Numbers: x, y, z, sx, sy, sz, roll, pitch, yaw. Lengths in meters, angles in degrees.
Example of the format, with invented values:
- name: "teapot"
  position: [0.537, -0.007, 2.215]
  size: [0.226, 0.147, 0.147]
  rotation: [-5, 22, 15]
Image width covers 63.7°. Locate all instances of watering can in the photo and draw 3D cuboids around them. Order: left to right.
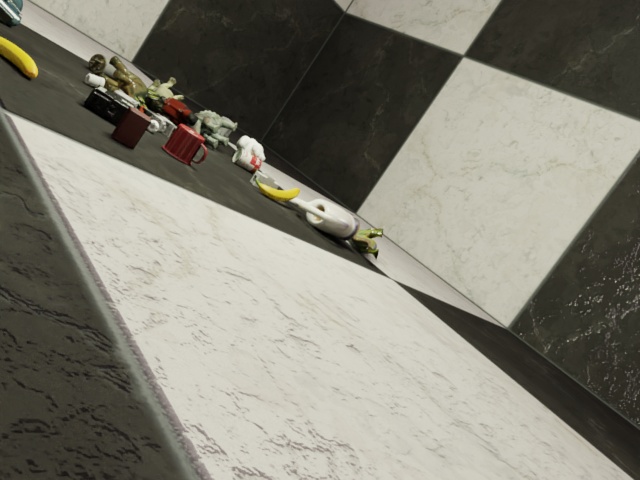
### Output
- name: "watering can"
  position: [0.006, -0.094, 1.873]
  size: [0.222, 0.104, 0.351]
  rotation: [25, 4, -34]

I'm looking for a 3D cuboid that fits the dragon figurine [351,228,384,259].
- name: "dragon figurine"
  position: [0.126, -0.019, 2.018]
  size: [0.243, 0.122, 0.410]
  rotation: [18, 4, 10]

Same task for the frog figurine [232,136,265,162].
- name: "frog figurine"
  position: [-0.290, -0.387, 2.197]
  size: [0.137, 0.124, 0.157]
  rotation: [52, -29, -3]
